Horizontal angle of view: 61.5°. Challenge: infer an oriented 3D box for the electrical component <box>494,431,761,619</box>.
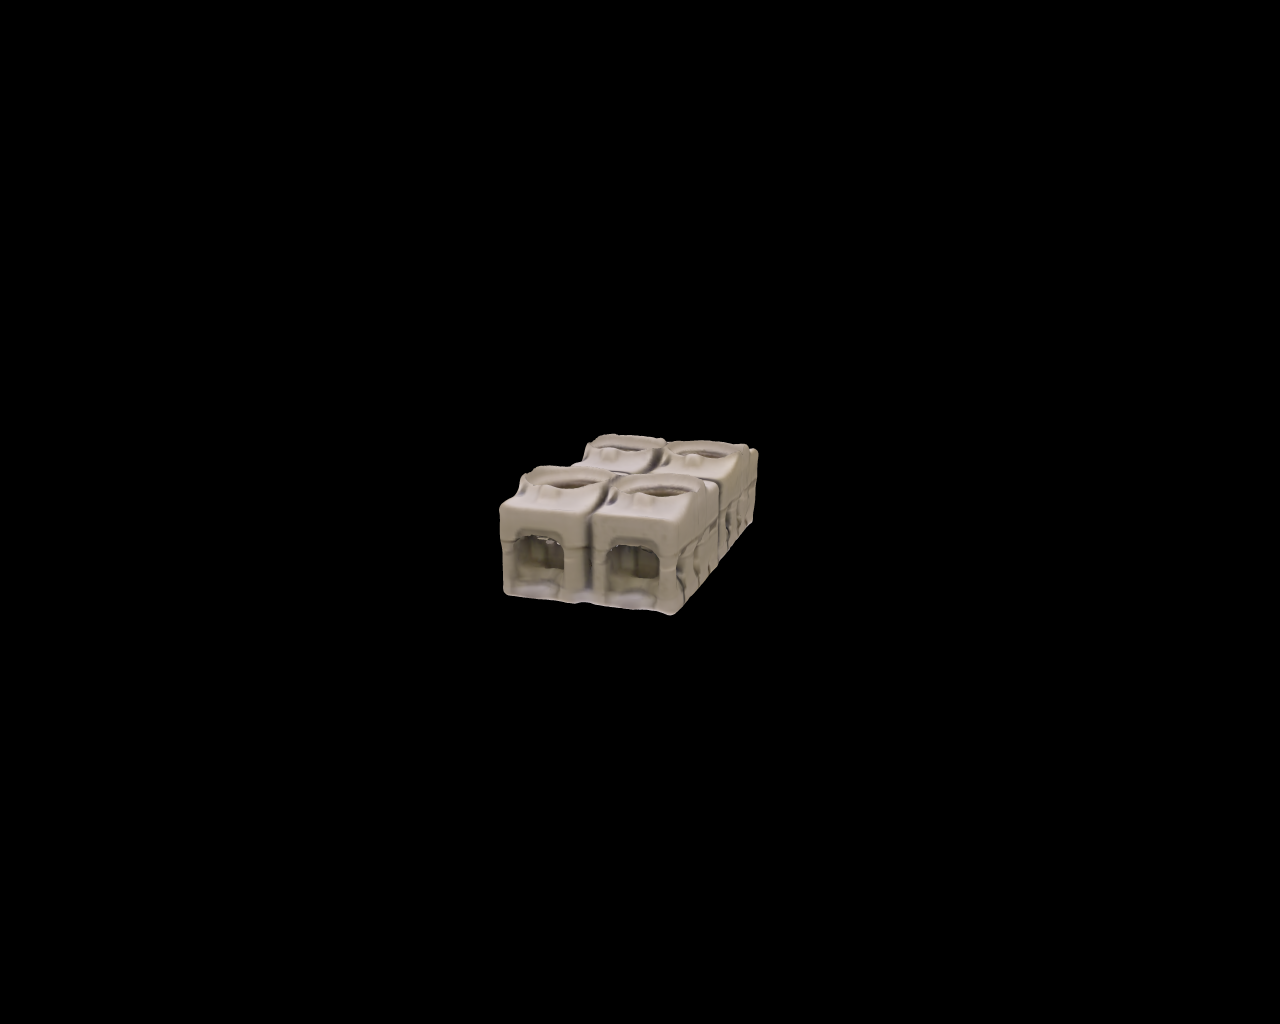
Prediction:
[{"bbox_3d":[0.001,-0.003,0.650,0.105,0.060,0.186,6,17,19],"label":"electrical component"}]
